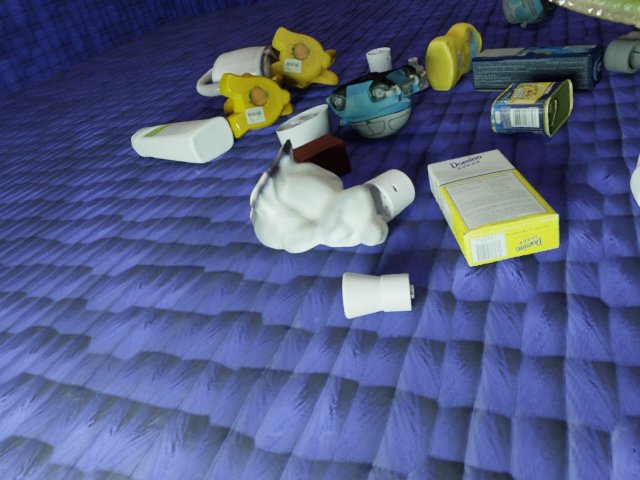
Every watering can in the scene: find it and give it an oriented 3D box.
[{"bbox_3d":[-0.182,-0.450,1.331,0.224,0.102,0.356,-3,34,18],"label":"watering can"}]

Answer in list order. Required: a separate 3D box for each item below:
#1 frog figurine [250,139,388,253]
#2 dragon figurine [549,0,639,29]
[{"bbox_3d":[0.002,-0.031,0.620,0.159,0.120,0.140,27,29,1],"label":"frog figurine"},{"bbox_3d":[0.539,-0.289,0.732,0.410,0.119,0.248,6,54,21],"label":"dragon figurine"}]
